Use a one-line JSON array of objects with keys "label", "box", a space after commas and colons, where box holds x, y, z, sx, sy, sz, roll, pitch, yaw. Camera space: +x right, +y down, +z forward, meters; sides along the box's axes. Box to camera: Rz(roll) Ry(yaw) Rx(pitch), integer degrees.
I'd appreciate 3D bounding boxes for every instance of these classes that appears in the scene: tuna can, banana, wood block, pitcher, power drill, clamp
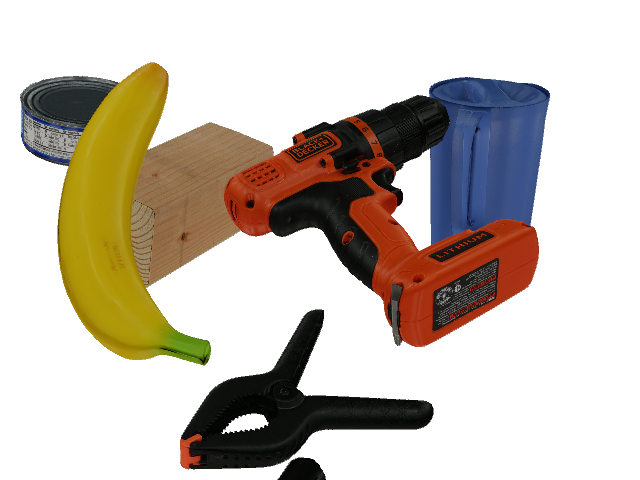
[{"label": "tuna can", "box": [-0.165, -0.083, 0.745, 0.086, 0.034, 0.086, 7, 29, -4]}, {"label": "banana", "box": [-0.104, -0.013, 0.561, 0.069, 0.198, 0.037, -7, -33, -10]}, {"label": "wood block", "box": [-0.145, -0.043, 1.108, 0.090, 0.091, 0.205, 23, 31, 23]}, {"label": "pitcher", "box": [0.182, -0.057, 1.221, 0.149, 0.243, 0.145, -9, 24, -22]}, {"label": "power drill", "box": [0.054, -0.022, 0.711, 0.184, 0.057, 0.188, -28, 44, -22]}, {"label": "clamp", "box": [-0.020, 0.142, 0.896, 0.209, 0.036, 0.165, -27, 45, -36]}]

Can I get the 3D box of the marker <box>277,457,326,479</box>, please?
[{"label": "marker", "box": [-0.028, 0.120, 0.418, 0.020, 0.020, 0.121, 0, 20, 26]}]
